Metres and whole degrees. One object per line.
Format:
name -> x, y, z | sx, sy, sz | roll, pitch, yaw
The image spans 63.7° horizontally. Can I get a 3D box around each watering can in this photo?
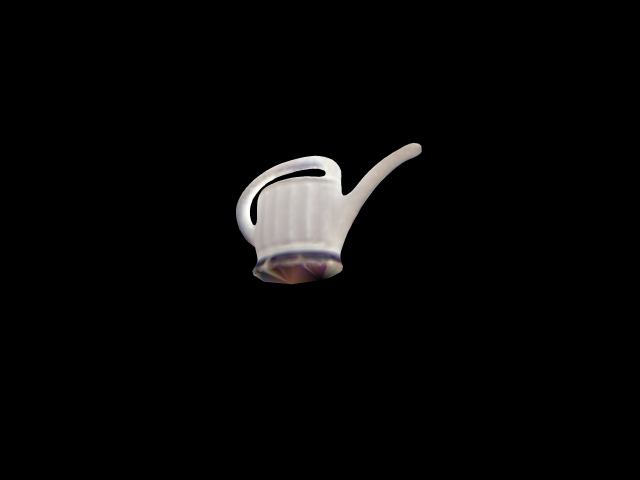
watering can -> 0.003, -0.043, 0.850 | 0.346, 0.228, 0.103 | -9, -22, 26
